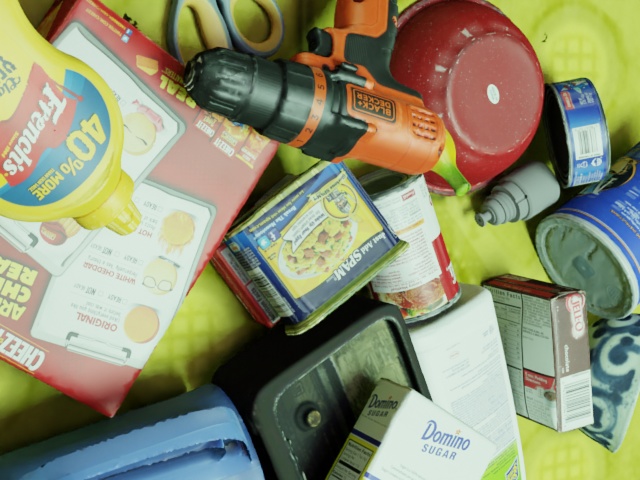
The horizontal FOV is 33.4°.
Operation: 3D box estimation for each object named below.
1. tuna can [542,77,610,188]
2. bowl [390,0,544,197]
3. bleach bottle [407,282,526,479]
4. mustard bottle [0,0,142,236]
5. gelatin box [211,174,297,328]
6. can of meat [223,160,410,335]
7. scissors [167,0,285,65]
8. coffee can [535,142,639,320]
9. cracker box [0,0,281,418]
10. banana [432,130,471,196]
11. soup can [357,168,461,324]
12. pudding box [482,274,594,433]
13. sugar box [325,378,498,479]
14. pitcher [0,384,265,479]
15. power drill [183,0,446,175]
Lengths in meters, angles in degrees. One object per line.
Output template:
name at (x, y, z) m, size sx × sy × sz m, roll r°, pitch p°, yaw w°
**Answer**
tuna can at (0.204, -0.086, 0.854) m, size 0.034 × 0.086 × 0.086 m, roll -11°, pitch 103°, yaw 2°
bowl at (0.120, -0.112, 0.825) m, size 0.161 × 0.055 × 0.162 m, roll -4°, pitch 98°, yaw -28°
bleach bottle at (0.114, 0.166, 0.852) m, size 0.102 × 0.068 × 0.251 m, roll -26°, pitch 110°, yaw -31°
mustard bottle at (-0.164, -0.066, 0.578) m, size 0.096 × 0.058 × 0.191 m, roll -50°, pitch 128°, yaw -10°
gelatin box at (-0.030, 0.007, 0.771) m, size 0.089 × 0.030 × 0.073 m, roll -41°, pitch 113°, yaw -17°
can of meat at (-0.005, 0.001, 0.724) m, size 0.102 × 0.057 × 0.084 m, roll -38°, pitch 96°, yaw -17°
scissors at (-0.078, -0.199, 0.726) m, size 0.096 × 0.016 × 0.202 m, roll -16°, pitch 105°, yaw -28°
coffee can at (0.265, -0.015, 0.890) m, size 0.140 × 0.103 × 0.103 m, roll -37°, pitch 112°, yaw -20°
cracker box at (-0.150, -0.023, 0.678) m, size 0.164 × 0.072 × 0.213 m, roll 36°, pitch 80°, yaw -27°
banana at (0.019, -0.091, 0.755) m, size 0.197 × 0.069 × 0.037 m, roll 19°, pitch 118°, yaw -13°
soup can at (0.058, 0.003, 0.798) m, size 0.068 × 0.069 × 0.102 m, roll -27°, pitch 108°, yaw -24°
pudding box at (0.174, 0.089, 0.861) m, size 0.039 × 0.090 × 0.113 m, roll -10°, pitch 102°, yaw -26°
sugar box at (0.040, 0.192, 0.718) m, size 0.093 × 0.048 × 0.176 m, roll 36°, pitch 76°, yaw -29°
pitcher at (-0.156, 0.178, 0.662) m, size 0.242 × 0.145 × 0.149 m, roll -13°, pitch 105°, yaw -24°
power drill at (-0.002, -0.142, 0.709) m, size 0.184 × 0.057 × 0.187 m, roll 15°, pitch 62°, yaw -29°
